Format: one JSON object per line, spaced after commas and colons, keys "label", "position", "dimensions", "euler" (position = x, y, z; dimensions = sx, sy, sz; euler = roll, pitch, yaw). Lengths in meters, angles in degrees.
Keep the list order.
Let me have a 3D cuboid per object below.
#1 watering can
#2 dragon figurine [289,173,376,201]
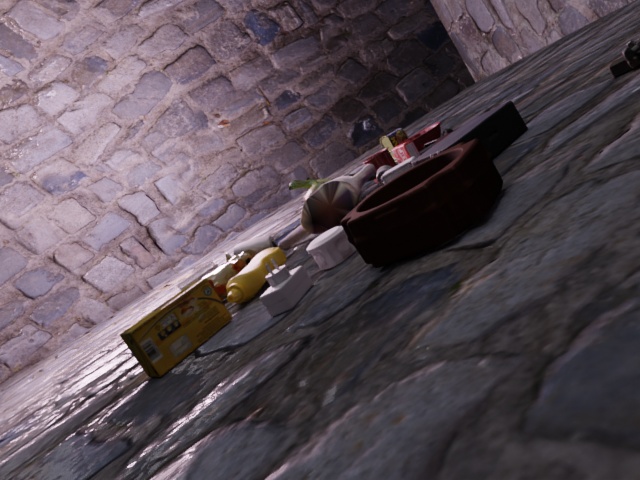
{"label": "watering can", "position": [0.004, -0.065, 1.286], "dimensions": [0.345, 0.104, 0.226], "euler": [-42, 2, 15]}
{"label": "dragon figurine", "position": [0.070, -0.153, 1.526], "dimensions": [0.241, 0.122, 0.414], "euler": [-11, 6, 41]}
